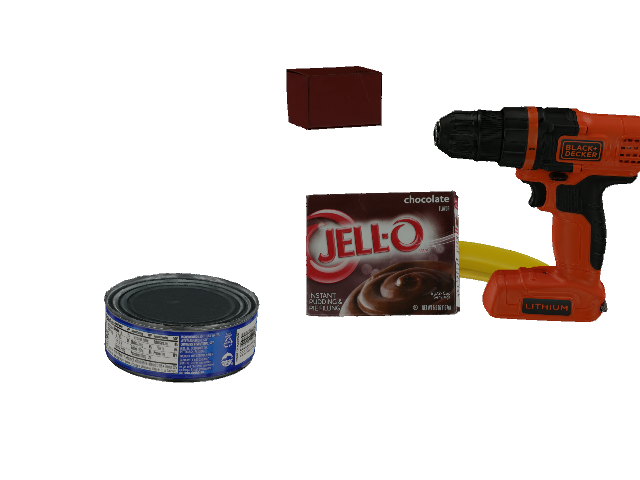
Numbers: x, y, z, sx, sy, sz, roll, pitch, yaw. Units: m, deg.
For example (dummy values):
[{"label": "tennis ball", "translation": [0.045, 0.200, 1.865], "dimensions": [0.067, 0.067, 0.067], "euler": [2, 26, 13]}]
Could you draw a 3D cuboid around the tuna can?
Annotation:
[{"label": "tuna can", "translation": [-0.078, 0.048, 0.598], "dimensions": [0.086, 0.034, 0.086], "euler": [4, 17, -1]}]

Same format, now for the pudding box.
[{"label": "pudding box", "translation": [0.046, 0.011, 0.787], "dimensions": [0.113, 0.090, 0.039], "euler": [-1, -4, 10]}]

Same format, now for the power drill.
[{"label": "power drill", "translation": [0.184, -0.024, 0.912], "dimensions": [0.184, 0.188, 0.057], "euler": [4, 28, 4]}]

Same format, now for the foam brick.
[{"label": "foam brick", "translation": [0.013, -0.134, 1.000], "dimensions": [0.078, 0.051, 0.053], "euler": [-6, 17, -22]}]

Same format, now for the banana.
[{"label": "banana", "translation": [0.166, 0.031, 1.091], "dimensions": [0.198, 0.037, 0.069], "euler": [8, 36, 11]}]
